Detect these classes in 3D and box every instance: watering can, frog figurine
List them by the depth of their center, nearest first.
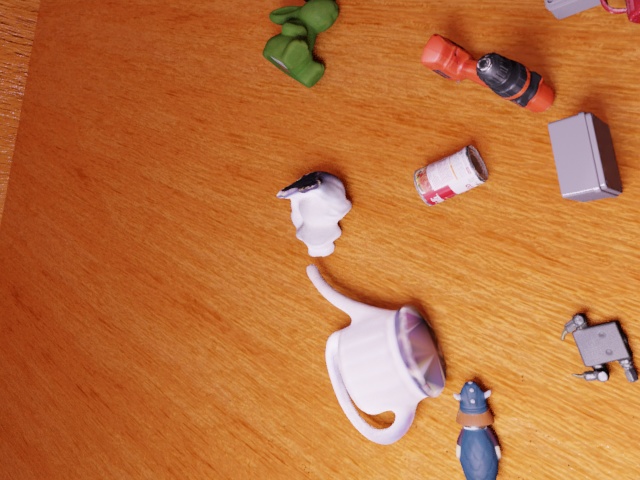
[{"bbox_3d":[0.091,0.176,0.915,0.221,0.104,0.352,-29,71,33],"label":"watering can"},{"bbox_3d":[0.003,-0.051,1.022,0.136,0.125,0.157,-17,114,29],"label":"frog figurine"}]
